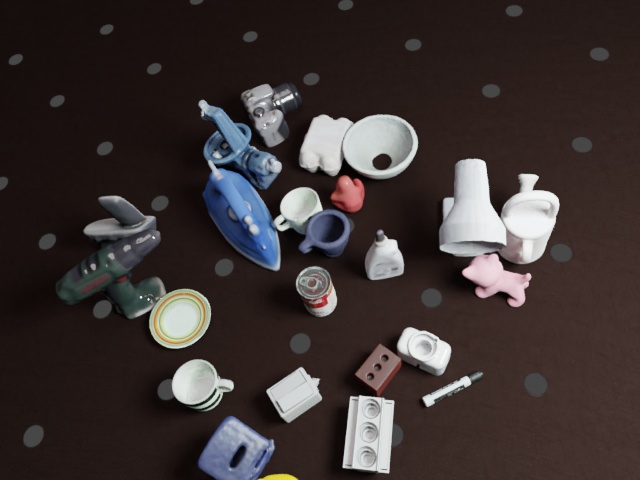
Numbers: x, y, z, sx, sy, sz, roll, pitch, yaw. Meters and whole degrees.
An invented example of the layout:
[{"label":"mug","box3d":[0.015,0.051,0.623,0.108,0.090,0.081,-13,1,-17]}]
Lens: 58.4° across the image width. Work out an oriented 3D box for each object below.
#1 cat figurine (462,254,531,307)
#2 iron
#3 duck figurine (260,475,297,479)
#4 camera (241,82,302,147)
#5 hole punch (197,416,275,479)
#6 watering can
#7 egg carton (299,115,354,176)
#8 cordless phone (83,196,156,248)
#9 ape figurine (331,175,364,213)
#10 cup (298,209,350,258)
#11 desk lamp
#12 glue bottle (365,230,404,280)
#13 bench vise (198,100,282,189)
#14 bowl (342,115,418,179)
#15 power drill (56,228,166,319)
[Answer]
[{"label":"cat figurine","box3d":[0.338,0.068,1.095,0.127,0.118,0.067,11,65,15]},{"label":"iron","box3d":[-0.167,-0.057,1.229,0.119,0.142,0.257,-33,62,-9]},{"label":"duck figurine","box3d":[-0.068,0.440,0.979,0.104,0.086,0.077,19,67,18]},{"label":"camera","box3d":[-0.111,-0.323,1.386,0.137,0.101,0.143,-28,61,-6]},{"label":"hole punch","box3d":[-0.147,0.382,1.020,0.101,0.091,0.109,25,69,21]},{"label":"watering can","box3d":[0.396,-0.046,1.103,0.101,0.194,0.172,-15,61,1]},{"label":"egg carton","box3d":[0.016,-0.222,1.330,0.107,0.069,0.150,12,65,15]},{"label":"cordless phone","box3d":[-0.454,-0.048,1.245,0.147,0.185,0.094,-6,61,6]},{"label":"ape figurine","box3d":[0.060,-0.107,1.248,0.078,0.092,0.076,-16,61,0]},{"label":"cup","box3d":[0.011,0.004,1.195,0.118,0.095,0.091,-36,62,-10]},{"label":"desk lamp","box3d":[0.287,-0.044,1.108,0.117,0.214,0.203,-1,62,9]},{"label":"glue bottle","box3d":[0.123,0.025,1.121,0.078,0.173,0.037,-10,61,4]},{"label":"bench vise","box3d":[-0.178,-0.222,1.274,0.207,0.220,0.121,9,64,14]},{"label":"bowl","box3d":[0.136,-0.197,1.294,0.167,0.075,0.167,-4,62,7]},{"label":"power drill","box3d":[-0.395,0.076,1.156,0.229,0.209,0.075,-27,61,-5]}]
